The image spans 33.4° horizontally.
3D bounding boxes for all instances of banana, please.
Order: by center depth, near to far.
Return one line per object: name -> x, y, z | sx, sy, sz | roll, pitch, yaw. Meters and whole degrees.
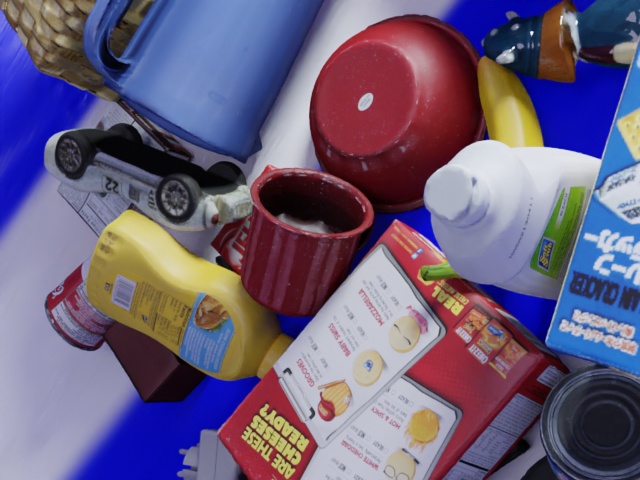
banana -> 0.127, -0.047, 0.753 | 0.037, 0.069, 0.197 | -41, 26, 57

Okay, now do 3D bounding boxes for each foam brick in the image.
foam brick -> -0.139, 0.096, 0.923 | 0.051, 0.052, 0.078 | -48, 62, 18

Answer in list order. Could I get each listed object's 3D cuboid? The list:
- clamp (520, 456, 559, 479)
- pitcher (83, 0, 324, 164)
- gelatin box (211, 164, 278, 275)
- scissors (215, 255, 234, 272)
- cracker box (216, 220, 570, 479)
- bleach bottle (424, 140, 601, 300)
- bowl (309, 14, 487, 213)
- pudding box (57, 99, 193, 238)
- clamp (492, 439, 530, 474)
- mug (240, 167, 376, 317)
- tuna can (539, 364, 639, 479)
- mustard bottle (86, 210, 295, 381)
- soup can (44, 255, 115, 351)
clamp -> 0.147, 0.208, 0.691 | 0.165, 0.036, 0.210 | 9, 67, 32
pitcher -> -0.070, -0.197, 0.858 | 0.145, 0.149, 0.243 | 29, 92, 7
gelatin box -> -0.041, -0.005, 0.887 | 0.073, 0.030, 0.089 | 47, 107, 29
scissors -> -0.026, 0.090, 0.873 | 0.096, 0.016, 0.202 | -24, 71, 27
cracker box -> 0.049, 0.119, 0.761 | 0.214, 0.072, 0.164 | -51, 50, 8
bleach bottle -> 0.134, -0.017, 0.644 | 0.068, 0.250, 0.102 | 15, 91, 33
bowl -> 0.048, -0.104, 0.829 | 0.162, 0.055, 0.162 | -5, 81, 33
pudding box -> -0.181, -0.061, 0.981 | 0.090, 0.039, 0.114 | 44, 108, 28
clamp -> 0.079, 0.212, 0.774 | 0.172, 0.039, 0.120 | -17, 66, 32
mug -> -0.005, 0.001, 0.810 | 0.093, 0.117, 0.082 | 39, 130, 33
tuna can -> 0.184, 0.122, 0.680 | 0.086, 0.033, 0.086 | -10, 58, 16
mustard bottle -> -0.093, 0.059, 0.852 | 0.192, 0.058, 0.096 | 30, 130, 10
soup can -> -0.187, 0.044, 0.953 | 0.102, 0.068, 0.068 | -40, 64, 22
